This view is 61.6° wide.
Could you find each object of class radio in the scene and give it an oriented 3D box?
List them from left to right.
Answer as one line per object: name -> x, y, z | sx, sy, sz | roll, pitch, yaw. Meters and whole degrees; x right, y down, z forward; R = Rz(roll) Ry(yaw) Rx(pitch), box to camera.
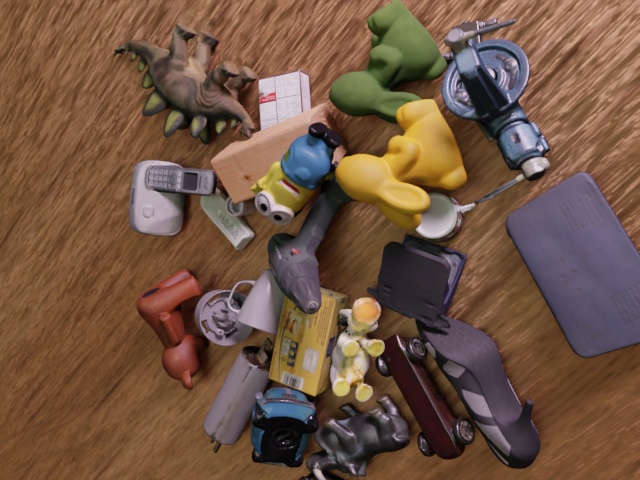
radio -> 0.360, 0.036, 0.729 | 0.131, 0.073, 0.229 | -31, 74, 24

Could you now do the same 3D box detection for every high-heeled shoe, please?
high-heeled shoe -> 0.229, 0.223, 0.813 | 0.249, 0.086, 0.145 | 44, 145, 42

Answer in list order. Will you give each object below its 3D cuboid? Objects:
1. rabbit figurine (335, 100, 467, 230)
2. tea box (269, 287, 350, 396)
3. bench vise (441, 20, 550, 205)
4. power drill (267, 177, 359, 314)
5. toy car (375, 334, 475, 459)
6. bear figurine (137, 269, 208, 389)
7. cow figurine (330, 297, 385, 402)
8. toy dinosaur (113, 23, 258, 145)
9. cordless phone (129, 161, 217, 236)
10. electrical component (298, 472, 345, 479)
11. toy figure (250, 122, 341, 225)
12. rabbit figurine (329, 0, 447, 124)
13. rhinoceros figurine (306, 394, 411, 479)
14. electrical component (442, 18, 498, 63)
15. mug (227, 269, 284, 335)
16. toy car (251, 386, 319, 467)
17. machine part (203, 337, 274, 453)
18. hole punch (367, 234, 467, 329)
rabbit figurine -> 0.112, -0.096, 0.782 | 0.173, 0.121, 0.162 | -16, 73, -6
tea box -> -0.019, 0.166, 0.920 | 0.098, 0.068, 0.169 | 16, 95, 24
bench vise -> 0.228, -0.188, 0.718 | 0.129, 0.240, 0.223 | -17, 66, 29
power drill -> -0.002, -0.003, 0.863 | 0.207, 0.086, 0.232 | -64, 24, 3
toy car -> 0.161, 0.240, 0.837 | 0.089, 0.053, 0.202 | -43, 68, 42
bear figurine -> -0.263, 0.174, 1.033 | 0.132, 0.120, 0.195 | -30, 104, -18
cow figurine -> 0.059, 0.166, 0.874 | 0.068, 0.098, 0.167 | 11, 99, -11
toy dinosaur -> -0.268, -0.308, 1.037 | 0.472, 0.105, 0.198 | 45, 113, 30
cordless phone -> -0.276, -0.076, 1.043 | 0.184, 0.088, 0.146 | 7, 92, 27
electrical component -> 0.022, 0.433, 0.893 | 0.119, 0.075, 0.047 | 21, 99, 30
toy figure -> -0.031, -0.097, 0.827 | 0.082, 0.089, 0.180 | 48, 120, 18
rabbit figurine -> 0.100, -0.251, 0.844 | 0.170, 0.121, 0.159 | -41, 93, 6
rhinoceros figurine -> 0.058, 0.330, 0.883 | 0.190, 0.073, 0.112 | -30, 87, 22
electrical component -> 0.228, -0.304, 0.828 | 0.094, 0.021, 0.063 | -7, 86, 28
mug -> -0.102, 0.104, 0.953 | 0.110, 0.080, 0.107 | 21, 78, 5
toy car -> -0.063, 0.308, 0.922 | 0.109, 0.103, 0.161 | 7, 119, -5
machine part -> -0.146, 0.282, 0.979 | 0.079, 0.079, 0.243 | 33, 104, 23
hole punch -> 0.156, 0.058, 0.832 | 0.142, 0.092, 0.115 | 21, 115, 24
